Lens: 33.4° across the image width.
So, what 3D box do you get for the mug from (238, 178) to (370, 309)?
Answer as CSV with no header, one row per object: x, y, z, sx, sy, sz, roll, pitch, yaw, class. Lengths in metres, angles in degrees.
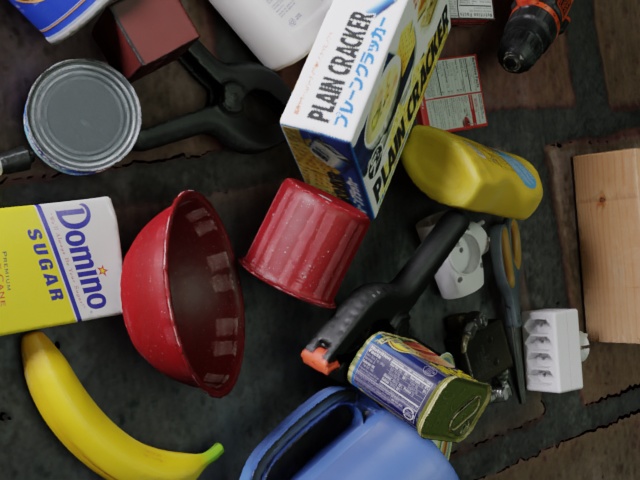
-0.006,0.001,0.903,0.081,0.093,0.117,-64,160,7,mug

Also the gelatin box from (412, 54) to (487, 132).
0.120,-0.141,1.048,0.089,0.030,0.073,-13,94,-35,gelatin box

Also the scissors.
0.201,0.063,1.101,0.096,0.016,0.202,-61,142,-51,scissors

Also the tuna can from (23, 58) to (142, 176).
-0.181,-0.092,0.811,0.086,0.034,0.086,2,86,-20,tuna can

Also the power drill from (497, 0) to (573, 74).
0.197,-0.279,1.058,0.184,0.057,0.187,-57,134,-45,power drill

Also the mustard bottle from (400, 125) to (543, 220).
0.163,-0.059,1.033,0.191,0.096,0.058,8,119,-52,mustard bottle

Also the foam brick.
-0.134,-0.156,0.809,0.053,0.078,0.051,-33,98,-19,foam brick

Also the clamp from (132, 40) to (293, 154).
-0.084,-0.127,0.894,0.171,0.039,0.120,3,91,-33,clamp

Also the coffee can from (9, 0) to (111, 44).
-0.208,-0.227,0.768,0.140,0.103,0.102,45,63,-25,coffee can

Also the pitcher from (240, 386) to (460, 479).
-0.008,0.246,0.880,0.242,0.149,0.145,-34,150,-29,pitcher

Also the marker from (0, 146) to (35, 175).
-0.263,-0.046,0.771,0.120,0.020,0.020,-21,100,-35,marker

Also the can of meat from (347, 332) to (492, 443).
0.083,0.122,0.892,0.102,0.084,0.057,22,98,-57,can of meat

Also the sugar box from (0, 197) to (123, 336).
-0.230,0.023,0.775,0.175,0.048,0.093,-10,93,-35,sugar box

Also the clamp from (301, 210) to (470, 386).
0.064,0.062,0.938,0.209,0.036,0.165,-15,120,-49,clamp

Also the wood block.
0.346,0.005,1.168,0.090,0.091,0.206,-5,91,-36,wood block

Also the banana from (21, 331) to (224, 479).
-0.162,0.148,0.826,0.197,0.037,0.069,40,49,-29,banana

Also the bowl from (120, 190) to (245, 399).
-0.110,0.045,0.827,0.162,0.055,0.162,-10,90,-76,bowl

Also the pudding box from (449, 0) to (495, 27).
0.125,-0.268,1.054,0.089,0.039,0.113,-7,94,-38,pudding box

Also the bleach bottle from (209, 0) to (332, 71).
-0.084,-0.265,0.887,0.250,0.068,0.102,48,58,-21,bleach bottle
